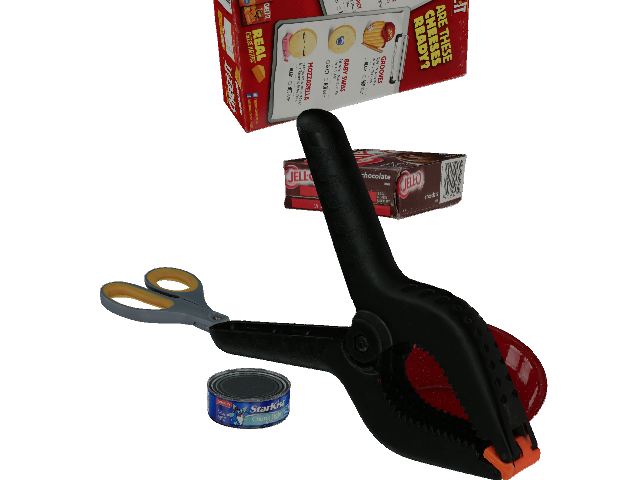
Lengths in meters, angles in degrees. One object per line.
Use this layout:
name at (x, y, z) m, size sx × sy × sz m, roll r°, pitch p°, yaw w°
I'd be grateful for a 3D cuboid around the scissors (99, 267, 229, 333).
scissors at (-0.085, 0.060, 0.892) m, size 0.202 × 0.016 × 0.096 m, roll 13°, pitch 25°, yaw 14°

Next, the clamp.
clamp at (0.031, 0.040, 0.559) m, size 0.210 × 0.165 × 0.036 m, roll 35°, pitch 32°, yaw 31°

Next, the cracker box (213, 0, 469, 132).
cracker box at (0.017, -0.199, 0.904) m, size 0.213 × 0.164 × 0.072 m, roll -17°, pitch 40°, yaw -16°

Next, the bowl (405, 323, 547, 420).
bowl at (0.106, 0.131, 0.897) m, size 0.162 × 0.055 × 0.162 m, roll 1°, pitch 33°, yaw -1°

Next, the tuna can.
tuna can at (-0.073, 0.161, 1.090) m, size 0.086 × 0.034 × 0.086 m, roll 2°, pitch 14°, yaw -1°

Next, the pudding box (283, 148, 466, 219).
pudding box at (0.040, -0.042, 0.752) m, size 0.090 × 0.039 × 0.113 m, roll 7°, pitch 10°, yaw 30°
